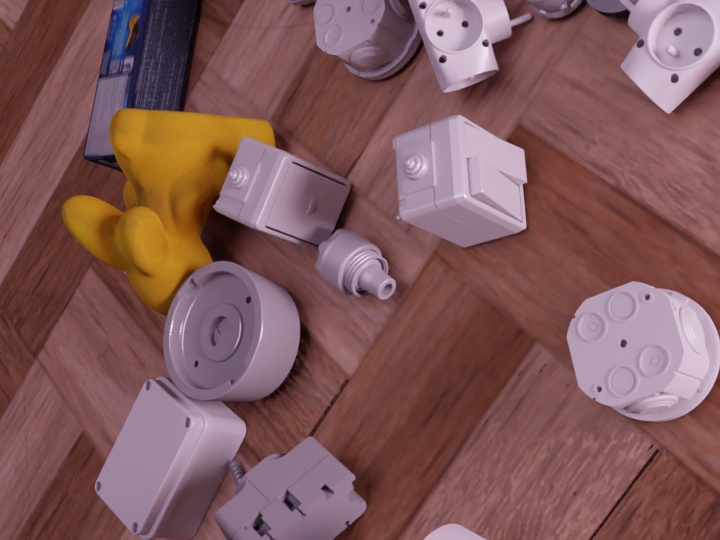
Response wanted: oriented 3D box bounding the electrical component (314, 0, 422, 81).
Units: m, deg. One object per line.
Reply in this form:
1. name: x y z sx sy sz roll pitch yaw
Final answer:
1. electrical component: 0.006 -0.192 0.834 0.080 0.051 0.080 -12 70 36

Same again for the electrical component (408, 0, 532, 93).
1. electrical component: 0.082 -0.176 0.766 0.079 0.044 0.077 -20 89 0

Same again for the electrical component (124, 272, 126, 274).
1. electrical component: -0.187 -0.018 0.952 0.046 0.040 0.040 -12 70 30

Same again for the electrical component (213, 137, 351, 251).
1. electrical component: -0.060 -0.057 0.820 0.061 0.096 0.061 25 94 40

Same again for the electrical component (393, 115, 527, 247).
1. electrical component: 0.067 -0.060 0.718 0.061 0.096 0.061 -16 68 35

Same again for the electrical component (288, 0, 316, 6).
1. electrical component: -0.023 -0.284 0.881 0.109 0.056 0.108 -4 75 39

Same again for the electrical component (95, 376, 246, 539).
1. electrical component: -0.154 0.151 0.864 0.078 0.057 0.113 33 99 40

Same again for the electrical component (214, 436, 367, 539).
1. electrical component: -0.051 0.167 0.755 0.089 0.050 0.056 -37 47 -19

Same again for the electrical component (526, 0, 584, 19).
1. electrical component: 0.125 -0.203 0.733 0.048 0.062 0.048 -12 70 37

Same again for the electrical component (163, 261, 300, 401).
1. electrical component: -0.095 0.052 0.842 0.108 0.060 0.108 -12 70 36

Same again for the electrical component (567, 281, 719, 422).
1. electrical component: 0.166 0.047 0.636 0.080 0.051 0.080 -12 70 36

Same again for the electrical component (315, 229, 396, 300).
1. electrical component: 0.000 0.000 0.790 0.062 0.043 0.043 36 101 38

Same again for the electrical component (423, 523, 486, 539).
1. electrical component: 0.064 0.213 0.639 0.060 0.108 0.108 15 88 35

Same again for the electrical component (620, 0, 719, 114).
1. electrical component: 0.194 -0.152 0.669 0.077 0.044 0.079 -45 64 21
